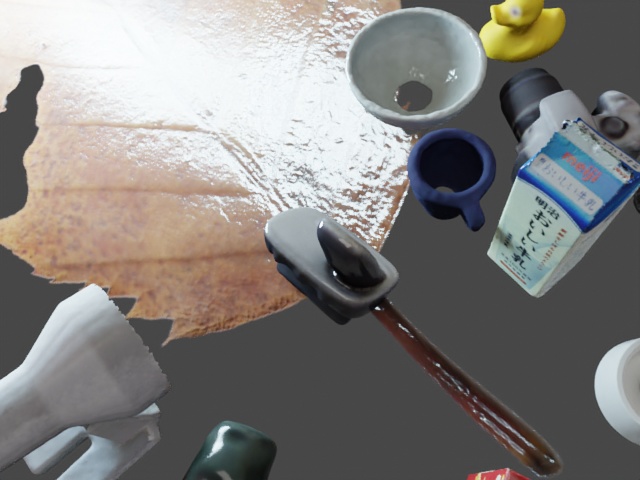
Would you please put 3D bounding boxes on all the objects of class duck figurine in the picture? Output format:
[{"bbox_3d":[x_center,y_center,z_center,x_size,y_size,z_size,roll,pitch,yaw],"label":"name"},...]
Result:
[{"bbox_3d":[0.255,-0.277,0.712,0.104,0.086,0.077,-9,67,4],"label":"duck figurine"}]

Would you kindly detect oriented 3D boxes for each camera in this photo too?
[{"bbox_3d":[0.274,-0.136,0.644,0.143,0.101,0.136,-19,67,-1],"label":"camera"}]

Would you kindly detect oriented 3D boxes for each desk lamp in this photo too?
[{"bbox_3d":[-0.223,0.156,0.526,0.203,0.214,0.117,-43,69,-10],"label":"desk lamp"}]

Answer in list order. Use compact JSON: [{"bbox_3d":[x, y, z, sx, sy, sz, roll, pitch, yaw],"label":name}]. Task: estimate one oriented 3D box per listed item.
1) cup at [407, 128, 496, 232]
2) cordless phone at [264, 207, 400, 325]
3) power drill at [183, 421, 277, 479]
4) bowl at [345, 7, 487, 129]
[{"bbox_3d":[0.146,-0.050,0.628,0.091,0.095,0.117,-21,67,-1],"label":"cup"},{"bbox_3d":[0.005,0.002,0.575,0.147,0.185,0.094,35,76,19],"label":"cordless phone"},{"bbox_3d":[-0.091,0.269,0.466,0.075,0.208,0.230,16,71,13],"label":"power drill"},{"bbox_3d":[0.116,-0.197,0.703,0.167,0.075,0.167,-2,68,6],"label":"bowl"}]
